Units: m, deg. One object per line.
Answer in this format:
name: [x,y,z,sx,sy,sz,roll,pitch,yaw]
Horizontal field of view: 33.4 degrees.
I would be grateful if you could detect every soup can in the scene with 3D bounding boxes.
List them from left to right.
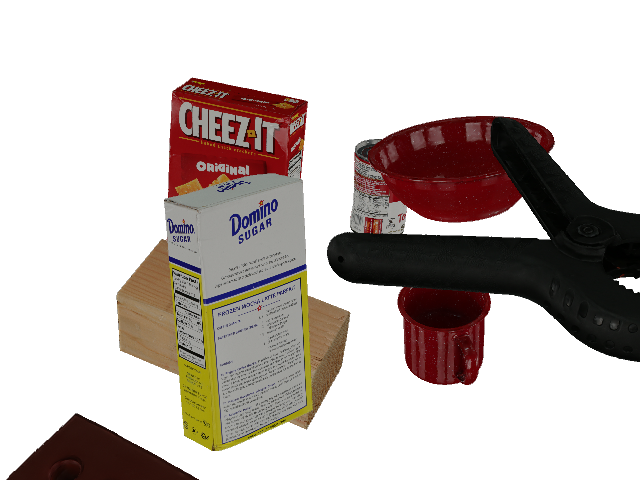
soup can: [0.070,-0.059,1.257,0.068,0.102,0.068,3,28,-2]

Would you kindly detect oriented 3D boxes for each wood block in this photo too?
wood block: [-0.085,0.089,1.043,0.206,0.090,0.090,21,47,14]

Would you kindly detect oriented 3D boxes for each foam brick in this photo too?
foam brick: [-0.085,0.119,0.437,0.078,0.051,0.052,21,45,26]

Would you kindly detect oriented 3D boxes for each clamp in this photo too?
clamp: [0.119,0.012,0.526,0.164,0.036,0.210,-31,47,-32]

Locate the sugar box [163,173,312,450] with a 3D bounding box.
sugar box: [-0.054,0.048,0.736,0.093,0.176,0.048,-18,22,-40]

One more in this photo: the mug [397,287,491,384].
mug: [0.130,0.099,1.079,0.093,0.081,0.117,-16,38,-15]

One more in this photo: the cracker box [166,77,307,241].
cracker box: [-0.112,-0.087,1.384,0.164,0.214,0.072,13,28,14]

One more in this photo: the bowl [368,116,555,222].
bowl: [0.125,-0.059,0.938,0.162,0.055,0.162,-8,23,3]
